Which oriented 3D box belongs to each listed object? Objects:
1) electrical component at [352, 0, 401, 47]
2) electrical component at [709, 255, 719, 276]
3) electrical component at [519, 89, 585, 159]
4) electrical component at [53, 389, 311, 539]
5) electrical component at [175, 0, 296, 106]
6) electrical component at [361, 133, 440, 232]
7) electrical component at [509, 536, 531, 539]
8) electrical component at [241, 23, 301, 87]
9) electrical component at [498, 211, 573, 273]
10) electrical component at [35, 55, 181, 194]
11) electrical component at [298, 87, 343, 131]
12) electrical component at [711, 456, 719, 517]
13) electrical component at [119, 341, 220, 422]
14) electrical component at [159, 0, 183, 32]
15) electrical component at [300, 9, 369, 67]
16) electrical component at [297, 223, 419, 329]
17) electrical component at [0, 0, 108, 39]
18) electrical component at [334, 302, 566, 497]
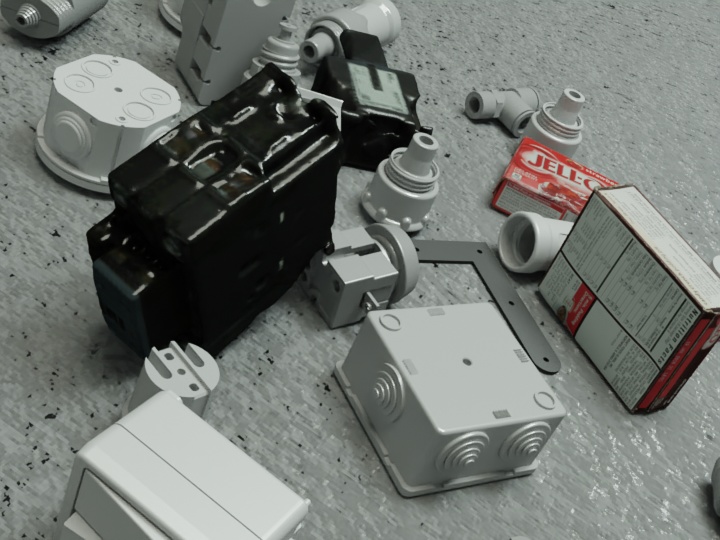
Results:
[{"bbox_3d":[0.005,-0.197,0.872,0.040,0.040,0.046,37,43,17],"label":"electrical component"},{"bbox_3d":[0.244,0.018,0.734,0.040,0.046,0.040,15,37,-12],"label":"electrical component"},{"bbox_3d":[0.151,-0.109,0.825,0.043,0.062,0.043,15,37,-12],"label":"electrical component"},{"bbox_3d":[-0.070,0.107,0.431,0.096,0.061,0.061,35,38,15],"label":"electrical component"},{"bbox_3d":[-0.088,-0.165,0.736,0.050,0.089,0.055,-4,45,-33],"label":"electrical component"},{"bbox_3d":[0.031,-0.059,0.695,0.048,0.062,0.048,16,37,-12],"label":"electrical component"},{"bbox_3d":[0.059,0.165,0.439,0.050,0.055,0.089,-1,43,-30],"label":"electrical component"},{"bbox_3d":[-0.059,-0.126,0.720,0.040,0.078,0.040,16,22,-7],"label":"electrical component"},{"bbox_3d":[0.122,-0.017,0.715,0.046,0.040,0.040,4,40,-33],"label":"electrical component"},{"bbox_3d":[-0.148,-0.086,0.636,0.080,0.051,0.080,15,37,-12],"label":"electrical component"},{"bbox_3d":[-0.041,-0.075,0.673,0.042,0.063,0.081,17,37,-13],"label":"electrical component"},{"bbox_3d":[0.211,0.129,0.588,0.035,0.035,0.061,23,39,-2],"label":"electrical component"},{"bbox_3d":[-0.087,0.061,0.493,0.040,0.046,0.040,16,37,-12],"label":"electrical component"},{"bbox_3d":[-0.107,-0.208,0.811,0.080,0.051,0.080,15,37,-12],"label":"electrical component"},{"bbox_3d":[-0.022,-0.175,0.826,0.043,0.043,0.062,35,39,14],"label":"electrical component"},{"bbox_3d":[0.000,0.000,0.620,0.055,0.048,0.066,-14,51,-31],"label":"electrical component"},{"bbox_3d":[-0.208,-0.182,0.728,0.043,0.043,0.081,26,36,2],"label":"electrical component"},{"bbox_3d":[0.047,0.063,0.564,0.100,0.048,0.099,-3,44,-32],"label":"electrical component"}]
